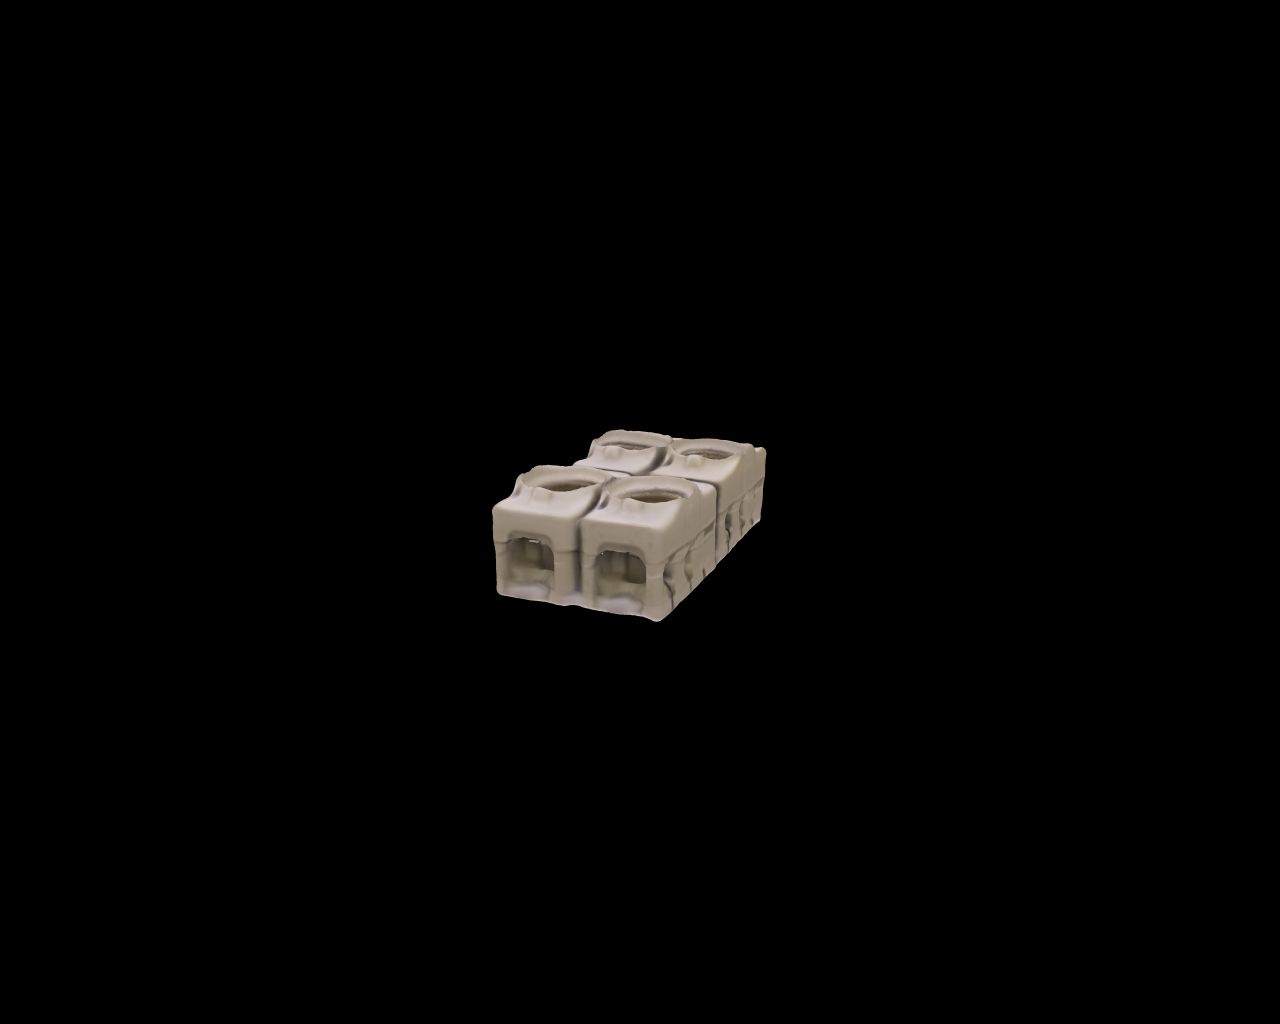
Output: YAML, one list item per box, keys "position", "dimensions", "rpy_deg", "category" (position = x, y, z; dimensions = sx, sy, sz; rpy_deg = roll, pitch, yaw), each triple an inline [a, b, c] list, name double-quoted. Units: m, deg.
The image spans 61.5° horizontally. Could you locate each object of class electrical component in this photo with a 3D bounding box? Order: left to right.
- position: [0.001, -0.003, 0.650]
  dimensions: [0.105, 0.060, 0.186]
  rpy_deg: [8, 20, 22]
  category: "electrical component"
